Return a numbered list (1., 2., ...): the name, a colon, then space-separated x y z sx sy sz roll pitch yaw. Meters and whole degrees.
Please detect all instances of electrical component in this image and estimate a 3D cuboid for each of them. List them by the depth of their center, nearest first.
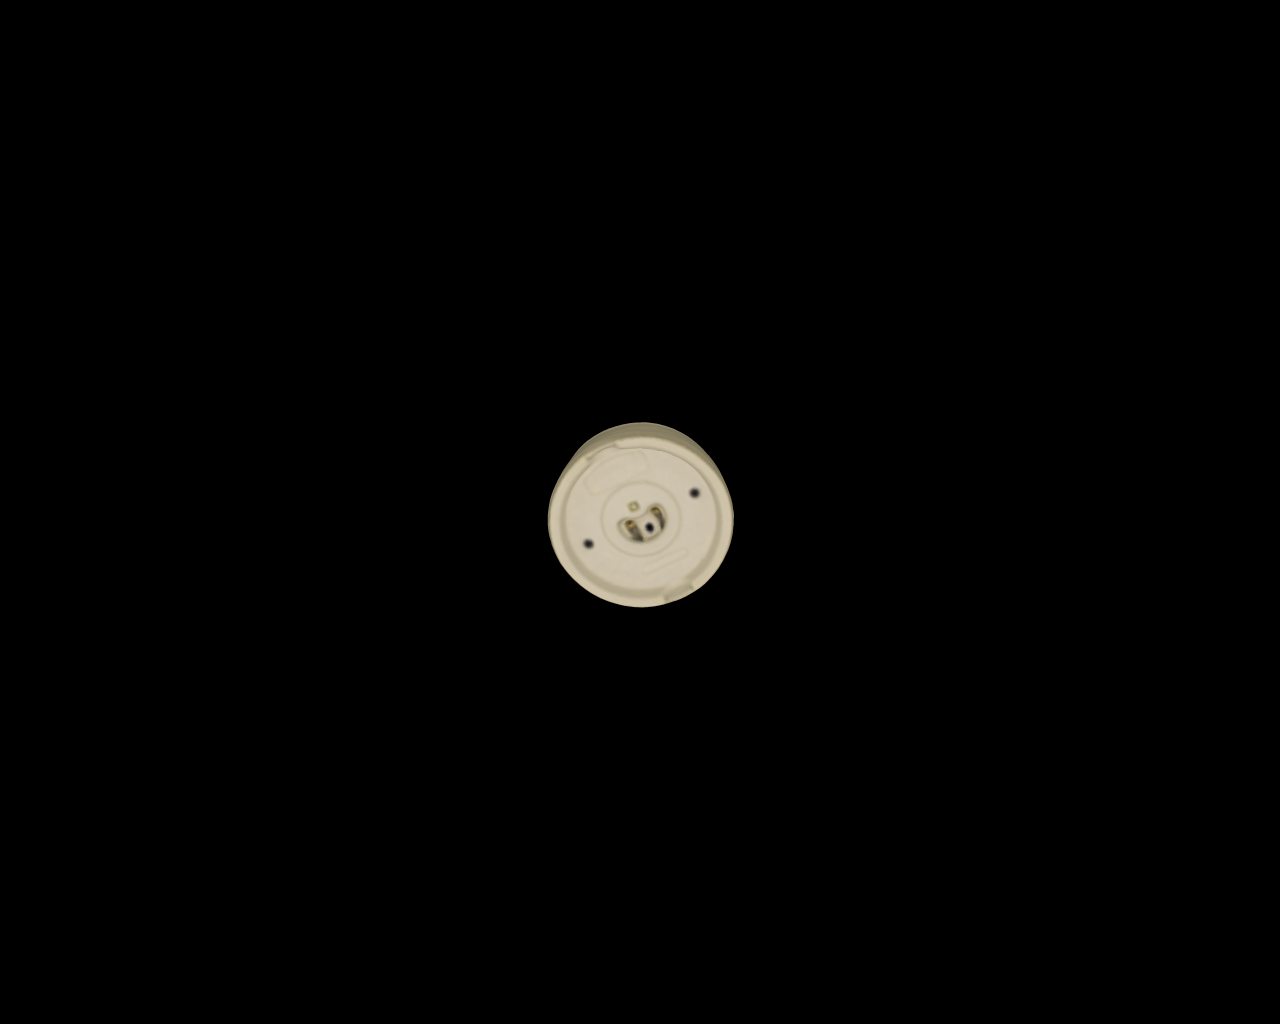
1. electrical component: 0.001 -0.003 0.650 0.108 0.108 0.060 0 20 0
